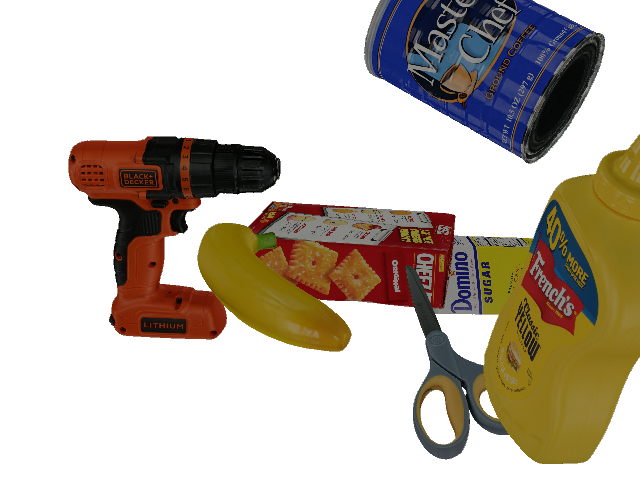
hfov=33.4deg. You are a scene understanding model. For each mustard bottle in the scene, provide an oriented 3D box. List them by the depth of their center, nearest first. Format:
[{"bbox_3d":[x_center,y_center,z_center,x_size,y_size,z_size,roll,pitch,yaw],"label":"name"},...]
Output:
[{"bbox_3d":[0.140,0.024,0.557,0.058,0.192,0.096,2,42,-13],"label":"mustard bottle"}]

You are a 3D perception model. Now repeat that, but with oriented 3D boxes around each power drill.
[{"bbox_3d":[-0.125,-0.004,0.956,0.184,0.188,0.057,2,26,6],"label":"power drill"}]

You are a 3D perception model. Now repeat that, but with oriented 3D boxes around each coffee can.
[{"bbox_3d":[0.117,-0.134,0.773,0.140,0.103,0.102,33,13,21],"label":"coffee can"}]

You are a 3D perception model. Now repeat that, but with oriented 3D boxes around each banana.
[{"bbox_3d":[-0.040,0.022,0.687,0.069,0.037,0.198,-5,21,-15],"label":"banana"}]

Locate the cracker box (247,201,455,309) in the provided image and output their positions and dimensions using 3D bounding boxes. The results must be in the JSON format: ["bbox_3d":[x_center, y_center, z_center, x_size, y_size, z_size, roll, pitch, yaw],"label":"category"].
[{"bbox_3d":[0.032,0.014,1.139,0.214,0.072,0.164,5,15,9],"label":"cracker box"}]

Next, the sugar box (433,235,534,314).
[{"bbox_3d":[0.223,0.044,1.317,0.176,0.093,0.048,0,21,-12],"label":"sugar box"}]

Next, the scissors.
[{"bbox_3d":[0.114,0.088,0.855,0.096,0.016,0.201,-3,43,9],"label":"scissors"}]
